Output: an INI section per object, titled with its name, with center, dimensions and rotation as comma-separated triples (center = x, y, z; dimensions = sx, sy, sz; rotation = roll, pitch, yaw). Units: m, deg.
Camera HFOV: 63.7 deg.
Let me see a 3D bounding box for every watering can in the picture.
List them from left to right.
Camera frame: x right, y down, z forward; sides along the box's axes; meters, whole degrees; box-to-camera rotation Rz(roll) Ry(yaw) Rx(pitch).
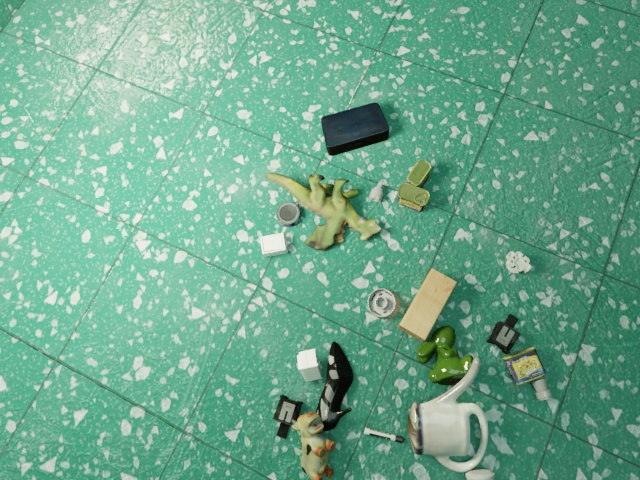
[watering can]
center = 0.365, 0.501, 1.476
dimensions = 0.224, 0.345, 0.105
rotation = -2, 8, 7

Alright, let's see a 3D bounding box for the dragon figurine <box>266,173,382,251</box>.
[dragon figurine]
center = 0.005, -0.087, 1.733
dimensions = 0.410, 0.244, 0.121
rotation = 8, -8, 4
